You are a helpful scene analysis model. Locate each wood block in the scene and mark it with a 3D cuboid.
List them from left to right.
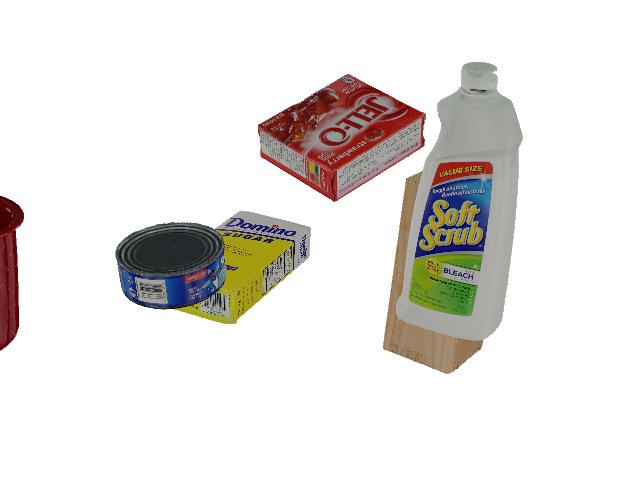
[{"bbox_3d":[0.140,0.030,1.192,0.090,0.206,0.090,19,25,28],"label":"wood block"}]

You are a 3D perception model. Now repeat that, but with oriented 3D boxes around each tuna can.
[{"bbox_3d":[-0.118,0.020,0.849,0.086,0.034,0.086,-3,28,1],"label":"tuna can"}]

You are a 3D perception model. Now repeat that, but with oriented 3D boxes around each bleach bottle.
[{"bbox_3d":[0.125,-0.037,0.960,0.103,0.251,0.068,15,30,26],"label":"bleach bottle"}]

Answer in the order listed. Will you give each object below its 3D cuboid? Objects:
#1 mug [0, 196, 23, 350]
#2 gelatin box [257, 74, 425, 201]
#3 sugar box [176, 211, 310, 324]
[{"bbox_3d":[-0.233,0.026,0.638,0.093,0.081,0.117,20,28,33],"label":"mug"},{"bbox_3d":[0.015,-0.071,0.712,0.089,0.030,0.073,-33,49,-30],"label":"gelatin box"},{"bbox_3d":[-0.089,0.024,1.136,0.093,0.048,0.176,14,31,21],"label":"sugar box"}]
